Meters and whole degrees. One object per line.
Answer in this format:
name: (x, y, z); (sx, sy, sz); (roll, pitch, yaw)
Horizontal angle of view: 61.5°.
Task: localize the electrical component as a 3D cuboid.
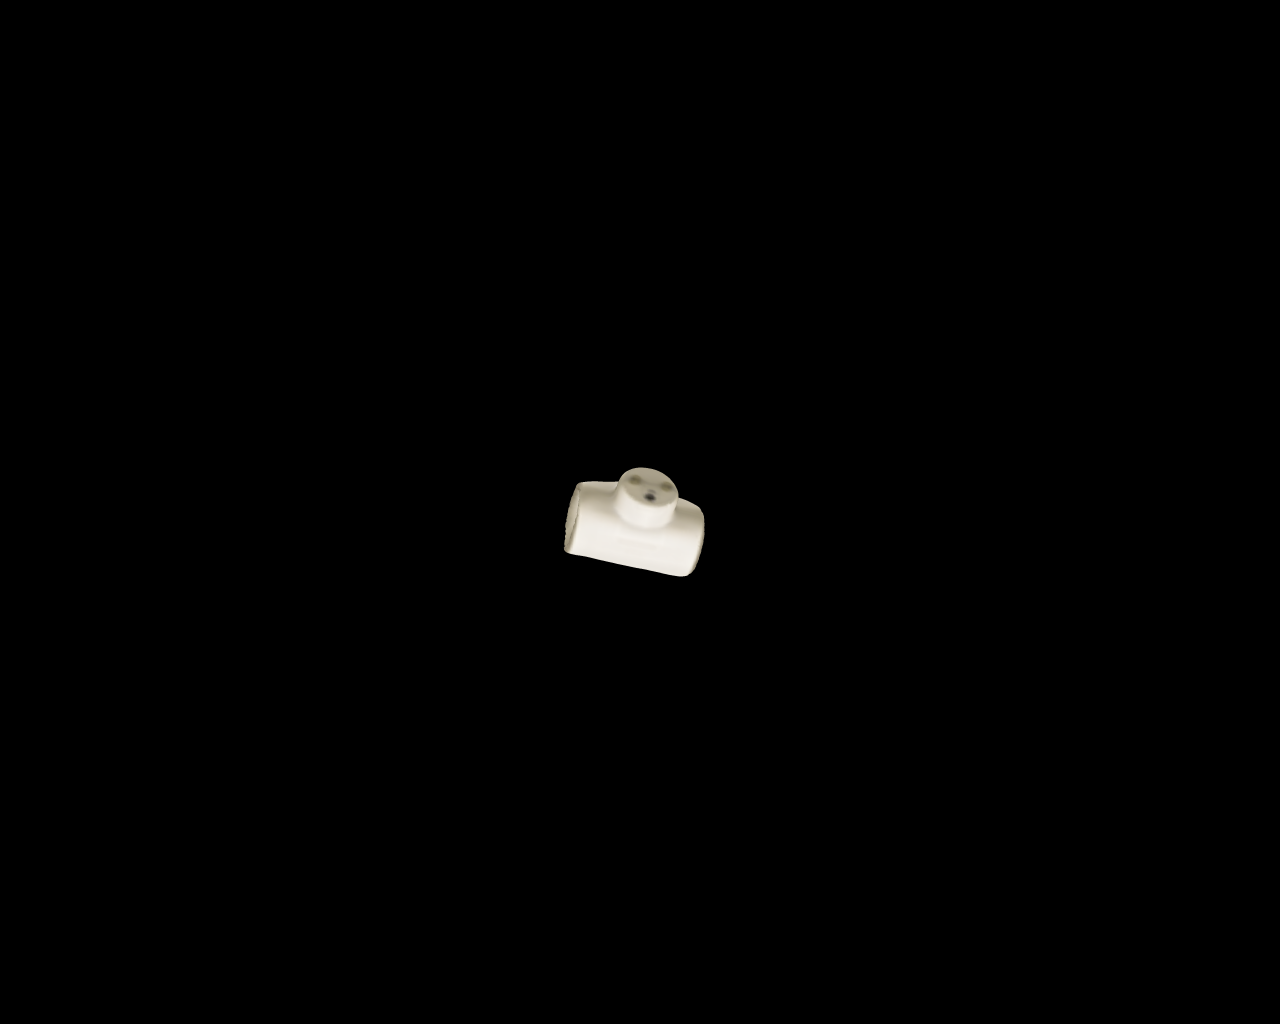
electrical component: (0.001, -0.003, 0.650); (0.077, 0.079, 0.043); (12, 40, -10)
